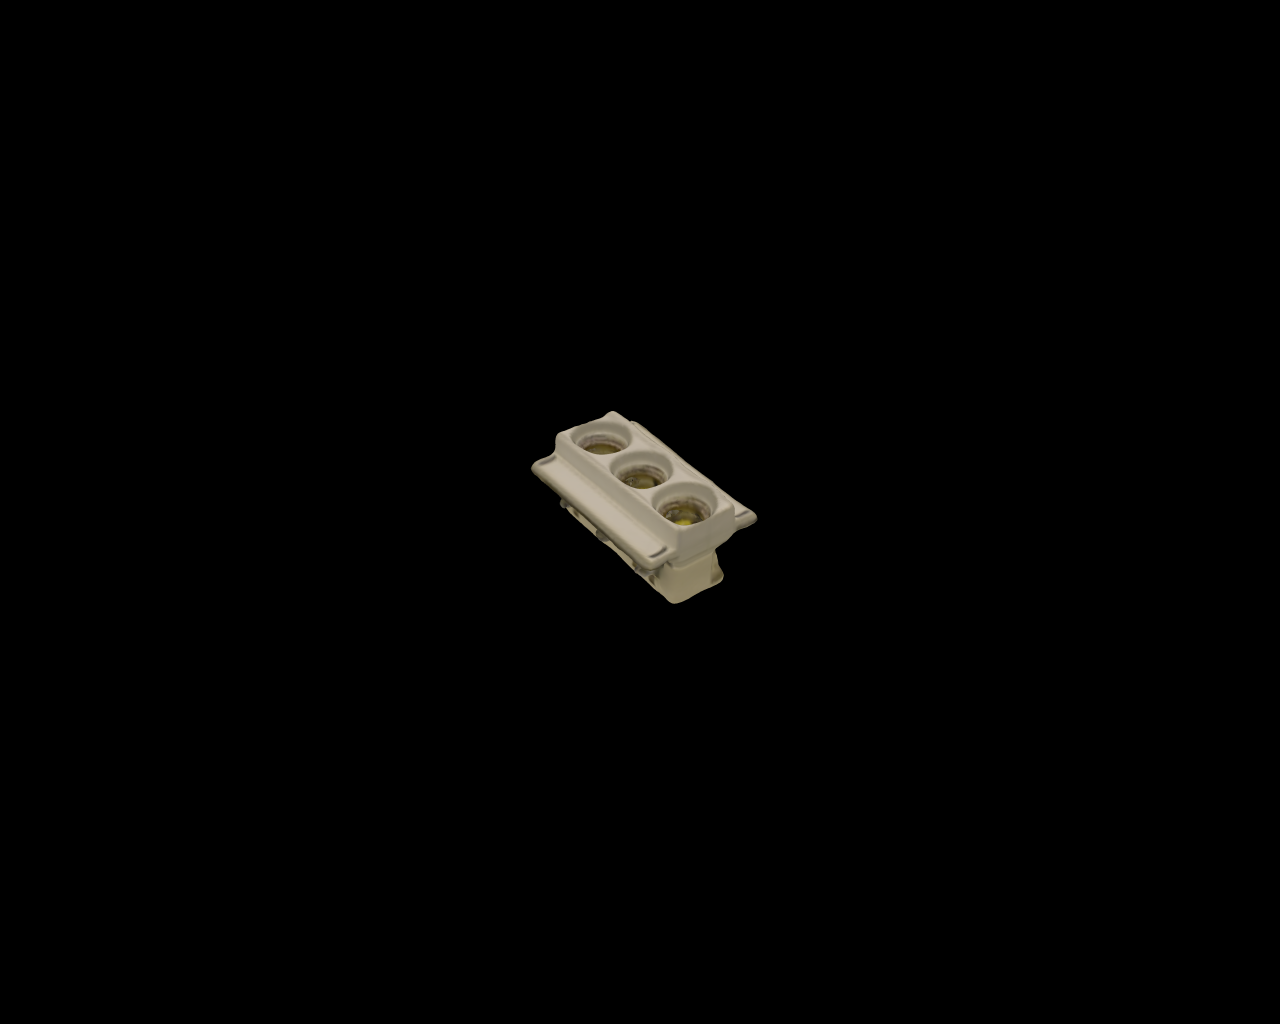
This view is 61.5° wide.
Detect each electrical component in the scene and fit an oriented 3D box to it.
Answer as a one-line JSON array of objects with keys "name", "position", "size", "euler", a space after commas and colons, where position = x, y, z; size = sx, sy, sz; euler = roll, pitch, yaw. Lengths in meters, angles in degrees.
[{"name": "electrical component", "position": [0.001, -0.003, 0.650], "size": [0.079, 0.063, 0.121], "euler": [-25, 45, -28]}]
